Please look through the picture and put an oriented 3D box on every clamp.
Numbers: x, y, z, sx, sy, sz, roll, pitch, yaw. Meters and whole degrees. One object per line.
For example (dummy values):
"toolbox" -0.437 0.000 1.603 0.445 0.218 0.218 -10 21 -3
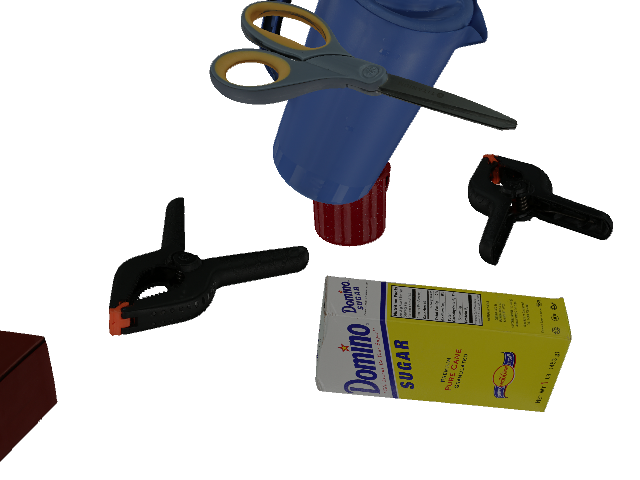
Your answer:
"clamp" -0.134 0.025 1.008 0.165 0.036 0.209 25 37 29
"clamp" 0.195 -0.035 0.993 0.120 0.039 0.171 -3 33 -1

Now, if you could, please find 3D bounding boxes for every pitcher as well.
"pitcher" 0.028 -0.152 0.978 0.144 0.149 0.243 -14 -32 -32

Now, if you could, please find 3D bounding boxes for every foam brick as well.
"foam brick" -0.213 0.099 0.679 0.053 0.051 0.078 6 29 22

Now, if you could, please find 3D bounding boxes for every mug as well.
"mug" 0.040 -0.052 1.209 0.093 0.081 0.117 19 36 32

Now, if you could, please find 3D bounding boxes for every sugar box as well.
"sugar box" 0.086 0.078 0.786 0.176 0.048 0.093 3 -45 -2

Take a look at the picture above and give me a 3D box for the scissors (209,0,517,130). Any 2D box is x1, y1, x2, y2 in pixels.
"scissors" 0.013 -0.093 0.662 0.202 0.016 0.096 36 63 29
